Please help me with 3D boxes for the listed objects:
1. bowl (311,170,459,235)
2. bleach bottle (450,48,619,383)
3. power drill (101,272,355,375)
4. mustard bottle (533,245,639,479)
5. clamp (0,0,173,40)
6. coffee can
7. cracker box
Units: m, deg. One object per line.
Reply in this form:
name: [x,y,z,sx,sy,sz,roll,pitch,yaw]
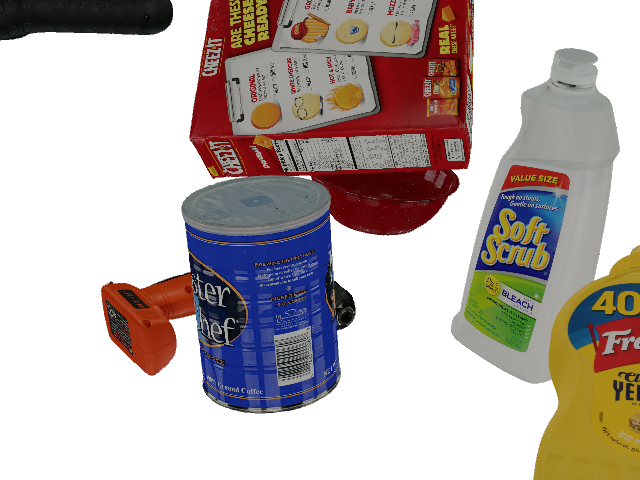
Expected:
bowl: [0.060,-0.048,1.106,0.162,0.055,0.162,6,23,-3]
bleach bottle: [0.161,-0.021,0.789,0.067,0.251,0.103,-22,39,-35]
power drill: [-0.085,0.057,0.946,0.187,0.057,0.185,-17,25,-29]
mustard bottle: [0.164,0.070,0.544,0.096,0.058,0.191,7,41,13]
clamp: [-0.175,-0.139,0.612,0.171,0.039,0.120,-5,23,-12]
coffee can: [-0.040,0.036,0.757,0.103,0.140,0.103,-4,22,1]
cracker box: [0.015,-0.135,0.859,0.214,0.164,0.072,-2,-29,12]
